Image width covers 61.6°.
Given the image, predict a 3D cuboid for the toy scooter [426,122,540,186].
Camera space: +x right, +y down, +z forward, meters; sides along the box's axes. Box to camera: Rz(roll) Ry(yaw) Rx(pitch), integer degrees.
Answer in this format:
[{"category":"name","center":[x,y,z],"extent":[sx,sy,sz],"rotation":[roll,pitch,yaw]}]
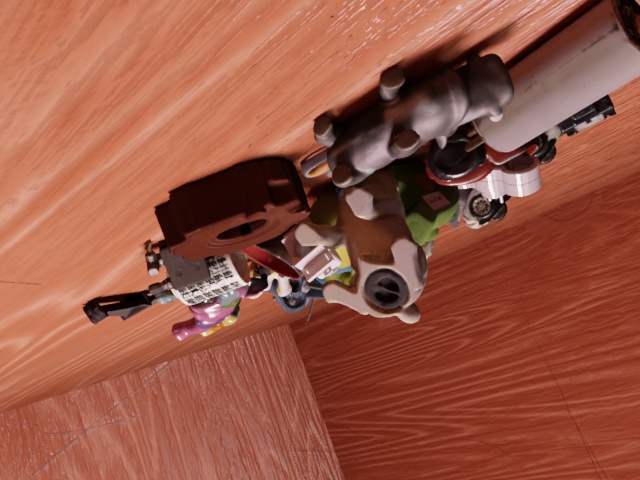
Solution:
[{"category":"toy scooter","center":[0.229,-0.127,0.704],"extent":[0.184,0.075,0.135],"rotation":[-29,170,19]}]

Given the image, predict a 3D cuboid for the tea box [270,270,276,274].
[{"category":"tea box","center":[-0.002,-0.003,0.894],"extent":[0.170,0.068,0.098],"rotation":[-23,171,18]}]

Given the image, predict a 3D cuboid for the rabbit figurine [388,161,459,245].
[{"category":"rabbit figurine","center":[0.125,-0.037,0.807],"extent":[0.159,0.121,0.170],"rotation":[-32,161,-39]}]

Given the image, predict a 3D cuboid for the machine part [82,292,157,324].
[{"category":"machine part","center":[-0.343,0.117,0.927],"extent":[0.084,0.039,0.139],"rotation":[-19,172,19]}]

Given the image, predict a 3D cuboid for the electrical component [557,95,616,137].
[{"category":"electrical component","center":[0.359,-0.181,0.739],"extent":[0.075,0.048,0.119],"rotation":[-28,167,33]}]

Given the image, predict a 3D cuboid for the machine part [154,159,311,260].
[{"category":"machine part","center":[-0.095,-0.028,0.614],"extent":[0.179,0.056,0.179],"rotation":[-19,171,-3]}]

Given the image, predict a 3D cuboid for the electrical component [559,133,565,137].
[{"category":"electrical component","center":[0.382,-0.180,0.865],"extent":[0.063,0.021,0.094],"rotation":[-16,168,-27]}]

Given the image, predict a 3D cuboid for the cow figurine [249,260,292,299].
[{"category":"cow figurine","center":[-0.074,0.050,0.997],"extent":[0.167,0.068,0.098],"rotation":[-23,135,-3]}]

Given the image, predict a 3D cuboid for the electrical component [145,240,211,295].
[{"category":"electrical component","center":[-0.182,0.026,0.705],"extent":[0.102,0.078,0.045],"rotation":[-14,-168,-10]}]

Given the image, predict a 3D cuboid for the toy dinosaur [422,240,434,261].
[{"category":"toy dinosaur","center":[0.164,-0.018,1.045],"extent":[0.192,0.131,0.404],"rotation":[-36,167,-19]}]

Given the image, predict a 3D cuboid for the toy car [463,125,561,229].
[{"category":"toy car","center":[0.294,-0.100,0.833],"extent":[0.073,0.056,0.201],"rotation":[3,128,-54]}]

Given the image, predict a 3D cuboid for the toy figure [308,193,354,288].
[{"category":"toy figure","center":[0.025,0.012,0.775],"extent":[0.089,0.082,0.180],"rotation":[-50,155,-43]}]

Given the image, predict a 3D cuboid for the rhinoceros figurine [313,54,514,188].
[{"category":"rhinoceros figurine","center":[0.086,-0.108,0.506],"extent":[0.190,0.073,0.112],"rotation":[-26,167,25]}]

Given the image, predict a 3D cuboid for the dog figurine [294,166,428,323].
[{"category":"dog figurine","center":[0.078,-0.006,0.637],"extent":[0.121,0.172,0.190],"rotation":[-20,-171,27]}]

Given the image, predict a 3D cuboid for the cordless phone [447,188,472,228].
[{"category":"cordless phone","center":[0.278,-0.108,0.932],"extent":[0.184,0.089,0.146],"rotation":[-36,165,14]}]

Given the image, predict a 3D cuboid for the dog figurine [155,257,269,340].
[{"category":"dog figurine","center":[-0.166,0.085,0.931],"extent":[0.219,0.108,0.191],"rotation":[-30,166,30]}]

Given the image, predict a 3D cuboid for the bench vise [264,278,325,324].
[{"category":"bench vise","center":[-0.022,0.098,1.122],"extent":[0.241,0.129,0.223],"rotation":[4,162,38]}]

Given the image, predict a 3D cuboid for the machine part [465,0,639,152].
[{"category":"machine part","center":[0.236,-0.159,0.534],"extent":[0.079,0.079,0.243],"rotation":[-13,166,-37]}]
